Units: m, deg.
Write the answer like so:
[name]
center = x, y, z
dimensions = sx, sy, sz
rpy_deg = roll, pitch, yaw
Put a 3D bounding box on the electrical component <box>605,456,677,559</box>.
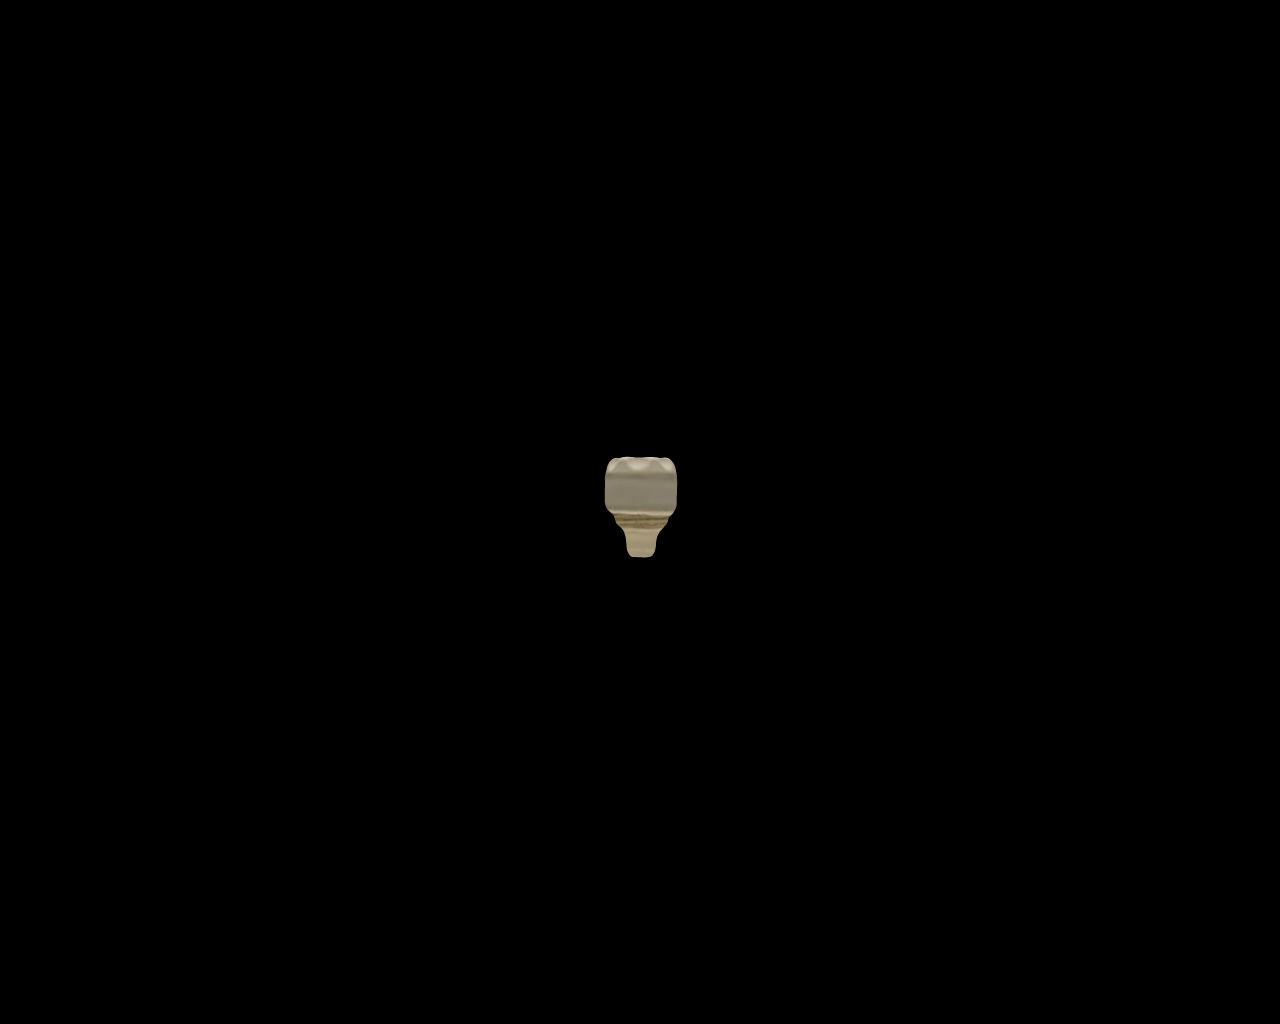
[electrical component]
center = 0.001, -0.003, 0.650
dimensions = 0.043, 0.062, 0.043
rpy_deg = 0, 0, 0
